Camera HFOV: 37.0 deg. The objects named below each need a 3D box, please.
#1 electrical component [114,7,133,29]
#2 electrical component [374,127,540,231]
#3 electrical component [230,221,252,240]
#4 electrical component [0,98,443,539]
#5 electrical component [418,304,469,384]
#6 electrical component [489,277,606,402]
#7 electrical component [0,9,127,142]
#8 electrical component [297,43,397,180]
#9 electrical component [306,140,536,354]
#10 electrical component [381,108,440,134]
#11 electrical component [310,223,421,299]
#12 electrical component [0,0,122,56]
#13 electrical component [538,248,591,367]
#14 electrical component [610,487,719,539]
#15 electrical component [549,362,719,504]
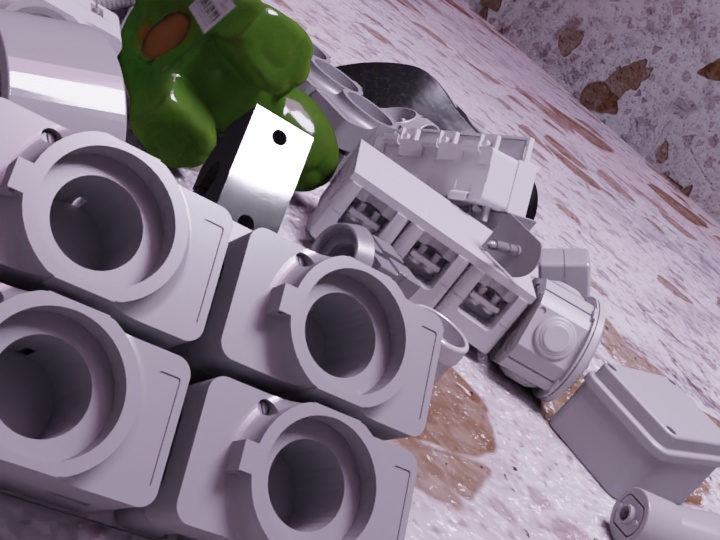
[{"bbox_3d":[-0.157,-0.188,0.808,0.061,0.061,0.096,25,22,-33],"label":"electrical component"},{"bbox_3d":[0.068,-0.073,0.836,0.121,0.078,0.063,12,-4,44],"label":"electrical component"},{"bbox_3d":[-0.068,0.022,0.476,0.109,0.056,0.108,28,21,-27],"label":"electrical component"},{"bbox_3d":[-0.062,0.033,0.366,0.186,0.060,0.105,27,63,-29],"label":"electrical component"},{"bbox_3d":[0.033,0.049,0.612,0.040,0.046,0.040,33,19,-13],"label":"electrical component"},{"bbox_3d":[0.130,0.047,0.746,0.051,0.080,0.080,30,19,-5],"label":"electrical component"},{"bbox_3d":[-0.151,-0.055,0.438,0.060,0.108,0.108,9,33,-45],"label":"electrical component"},{"bbox_3d":[-0.037,-0.141,0.916,0.089,0.061,0.150,12,31,-52],"label":"electrical component"},{"bbox_3d":[0.042,-0.015,0.757,0.150,0.061,0.089,34,19,-9],"label":"electrical component"},{"bbox_3d":[0.020,-0.114,0.971,0.077,0.044,0.079,23,37,40],"label":"electrical component"},{"bbox_3d":[0.000,0.000,0.674,0.055,0.048,0.066,30,18,-44],"label":"electrical component"},{"bbox_3d":[-0.197,-0.148,0.659,0.089,0.050,0.055,27,21,-28],"label":"electrical component"},{"bbox_3d":[0.137,0.029,0.825,0.076,0.083,0.047,0,16,10],"label":"electrical component"},{"bbox_3d":[0.183,0.156,0.641,0.065,0.044,0.044,25,21,-19],"label":"electrical component"},{"bbox_3d":[0.196,0.113,0.740,0.113,0.057,0.078,16,28,-48],"label":"electrical component"}]
